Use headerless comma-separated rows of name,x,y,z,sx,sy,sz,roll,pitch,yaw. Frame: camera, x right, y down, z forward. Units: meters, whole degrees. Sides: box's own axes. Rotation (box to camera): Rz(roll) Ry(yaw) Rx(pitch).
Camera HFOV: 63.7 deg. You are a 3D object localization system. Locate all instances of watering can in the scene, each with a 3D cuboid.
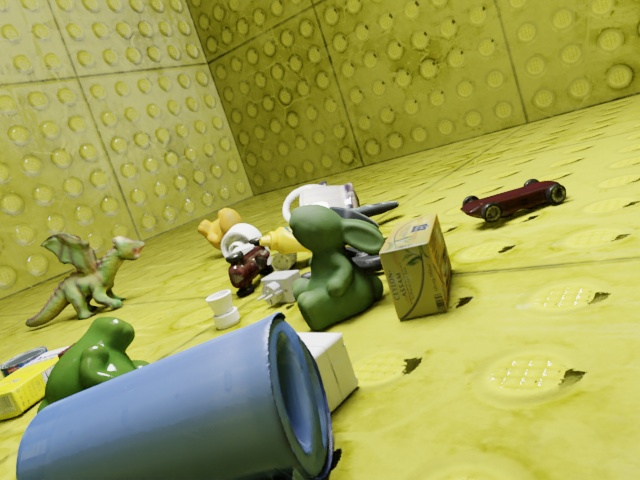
watering can,0.004,-0.073,1.453,0.224,0.102,0.355,-8,32,3

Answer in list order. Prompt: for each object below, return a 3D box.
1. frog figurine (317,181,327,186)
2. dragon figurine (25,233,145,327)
frog figurine,0.025,-0.100,1.641,0.138,0.120,0.162,-15,42,-37
dragon figurine,-0.651,0.091,1.372,0.410,0.240,0.124,-15,14,6
